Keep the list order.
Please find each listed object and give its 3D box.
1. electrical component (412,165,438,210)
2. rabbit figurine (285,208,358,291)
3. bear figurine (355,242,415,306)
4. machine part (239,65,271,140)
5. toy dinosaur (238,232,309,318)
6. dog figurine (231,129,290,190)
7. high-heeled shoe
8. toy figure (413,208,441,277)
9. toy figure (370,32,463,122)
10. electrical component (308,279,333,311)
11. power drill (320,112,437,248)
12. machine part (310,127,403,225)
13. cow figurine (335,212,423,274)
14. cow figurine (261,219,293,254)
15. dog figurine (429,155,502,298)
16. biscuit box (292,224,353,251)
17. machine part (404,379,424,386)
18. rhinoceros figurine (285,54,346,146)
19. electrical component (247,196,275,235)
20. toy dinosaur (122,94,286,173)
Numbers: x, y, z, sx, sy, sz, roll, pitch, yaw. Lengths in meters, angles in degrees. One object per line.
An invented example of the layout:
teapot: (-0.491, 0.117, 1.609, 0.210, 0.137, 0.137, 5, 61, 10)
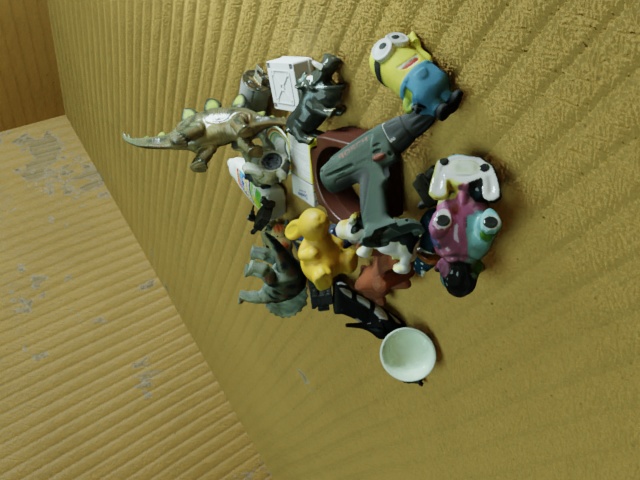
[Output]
electrical component: (0.199, -0.094, 0.990, 0.063, 0.021, 0.094, 58, 151, 11)
rabbit figurine: (-0.002, -0.004, 1.183, 0.163, 0.122, 0.173, 48, 160, 47)
bear figurine: (0.118, 0.074, 1.152, 0.196, 0.132, 0.120, -46, 62, 54)
machine part: (-0.169, -0.335, 1.342, 0.079, 0.079, 0.243, 52, 150, 20)
toy dinosaur: (-0.100, 0.099, 1.388, 0.404, 0.192, 0.131, 126, 152, -63)
dog figurine: (-0.128, -0.167, 1.346, 0.190, 0.121, 0.172, 77, 166, -63)
high-heeled shoe: (0.113, 0.160, 1.319, 0.249, 0.145, 0.086, -110, 22, -64)
toy figure: (0.209, 0.009, 1.019, 0.058, 0.064, 0.154, 11, 137, 9)
toy figure: (0.150, -0.262, 0.880, 0.180, 0.082, 0.089, 49, 148, 20)
electrical component: (-0.002, 0.113, 1.384, 0.115, 0.058, 0.134, -98, 1, -73)
power drill: (0.115, -0.102, 0.919, 0.232, 0.086, 0.207, -22, 73, 24)
machine part: (0.075, -0.123, 1.105, 0.202, 0.087, 0.200, 24, 132, 47)
cow figurine: (0.107, -0.014, 1.002, 0.168, 0.068, 0.098, 25, 132, 19)
cow figurine: (-0.116, -0.005, 1.477, 0.195, 0.085, 0.127, -132, 29, -67)
dog figurine: (0.238, -0.013, 0.906, 0.219, 0.109, 0.191, 72, -158, -59)
biscuit box: (0.007, 0.001, 1.335, 0.203, 0.063, 0.059, -12, 104, 60)
machine part: (0.196, 0.281, 1.277, 0.084, 0.039, 0.138, -7, 108, 64)
rhinoceros figurine: (-0.006, -0.285, 1.097, 0.112, 0.073, 0.190, 42, 126, 11)
electrical component: (-0.157, -0.069, 1.416, 0.045, 0.078, 0.102, 29, 142, -18)
toy dinosaur: (-0.270, -0.250, 1.257, 0.199, 0.472, 0.104, -84, -14, -50)
